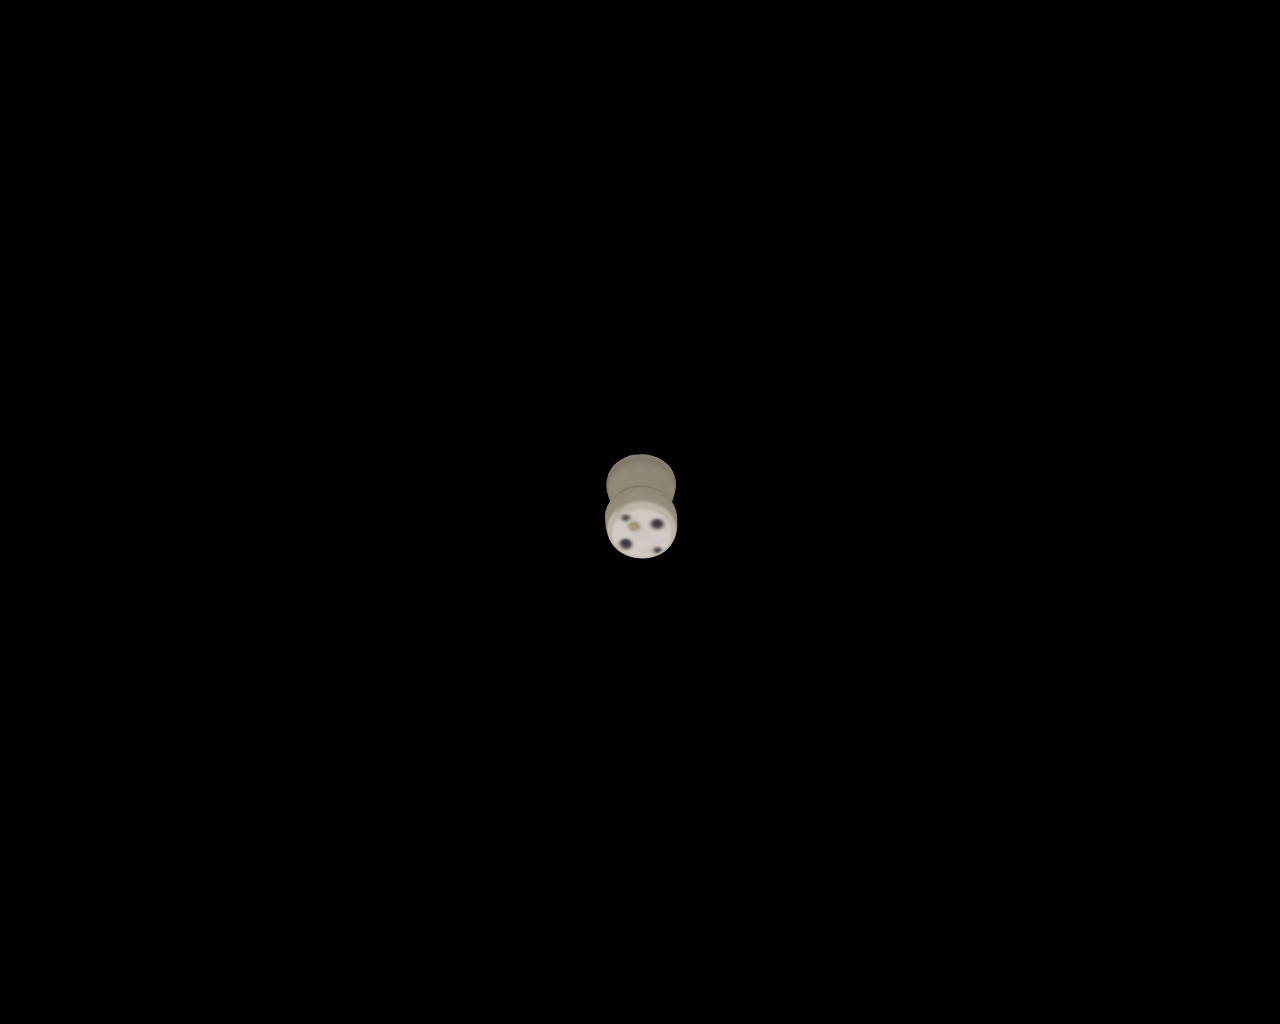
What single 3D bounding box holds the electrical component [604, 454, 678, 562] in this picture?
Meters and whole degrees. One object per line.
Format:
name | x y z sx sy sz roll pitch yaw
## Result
electrical component | 0.001 -0.003 0.650 0.045 0.044 0.055 0 35 0
